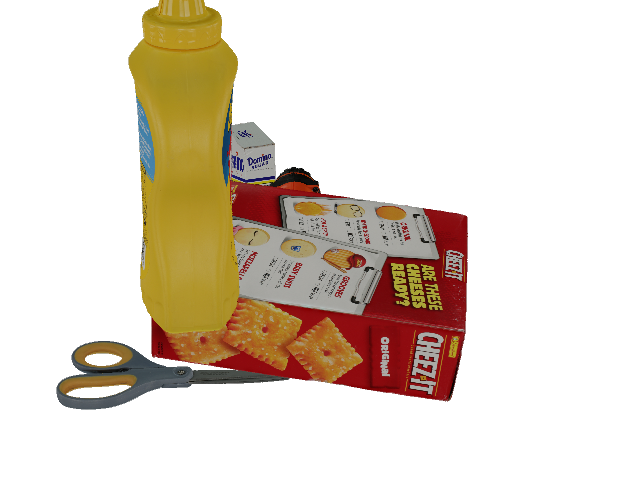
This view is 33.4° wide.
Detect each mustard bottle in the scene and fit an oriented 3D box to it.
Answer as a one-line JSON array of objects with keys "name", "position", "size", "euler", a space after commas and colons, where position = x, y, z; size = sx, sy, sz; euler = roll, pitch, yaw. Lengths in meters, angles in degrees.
[{"name": "mustard bottle", "position": [-0.074, -0.051, 0.588], "size": [0.058, 0.192, 0.096], "euler": [-2, 30, -7]}]

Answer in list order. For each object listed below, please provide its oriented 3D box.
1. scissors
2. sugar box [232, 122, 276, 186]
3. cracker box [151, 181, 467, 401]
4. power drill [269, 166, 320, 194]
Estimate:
[{"name": "scissors", "position": [-0.137, 0.113, 0.959], "size": [0.201, 0.016, 0.096], "euler": [-8, 32, -18]}, {"name": "sugar box", "position": [-0.084, -0.048, 1.312], "size": [0.048, 0.176, 0.093], "euler": [-12, 26, -16]}, {"name": "cracker box", "position": [-0.002, 0.032, 0.793], "size": [0.214, 0.072, 0.164], "euler": [9, 31, 4]}, {"name": "power drill", "position": [-0.023, 0.027, 1.062], "size": [0.057, 0.188, 0.184], "euler": [-4, 15, 2]}]
